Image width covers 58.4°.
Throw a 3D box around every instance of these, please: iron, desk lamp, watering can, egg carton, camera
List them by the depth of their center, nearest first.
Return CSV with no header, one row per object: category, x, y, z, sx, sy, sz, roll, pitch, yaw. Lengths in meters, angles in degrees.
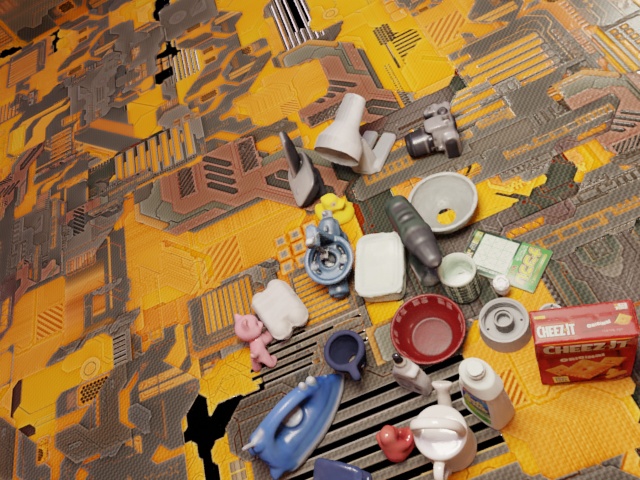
watering can,0.220,0.348,1.050,0.101,0.195,0.172,-22,53,10
iron,-0.054,0.362,1.198,0.118,0.142,0.258,32,76,36
egg carton,-0.096,0.167,1.387,0.107,0.070,0.150,-41,52,-5
camera,0.285,-0.280,1.482,0.136,0.101,0.143,-17,54,14
desk lamp,0.089,-0.261,1.486,0.117,0.214,0.203,14,66,31

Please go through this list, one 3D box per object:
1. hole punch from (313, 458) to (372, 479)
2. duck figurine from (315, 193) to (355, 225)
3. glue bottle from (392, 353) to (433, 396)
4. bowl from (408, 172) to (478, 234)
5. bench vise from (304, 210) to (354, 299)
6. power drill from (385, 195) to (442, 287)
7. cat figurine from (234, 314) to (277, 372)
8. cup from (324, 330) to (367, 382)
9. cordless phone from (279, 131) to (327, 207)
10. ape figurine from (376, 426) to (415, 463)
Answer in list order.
hole punch,0.039,0.485,1.109,0.108,0.091,0.101,3,61,26
duck figurine,0.029,-0.087,1.483,0.104,0.086,0.077,4,61,26
glue bottle,0.173,0.261,1.140,0.077,0.174,0.037,17,68,32
bowl,0.295,-0.076,1.363,0.167,0.075,0.167,-11,56,17
bench vise,0.002,0.010,1.348,0.121,0.220,0.207,-28,52,5
power drill,0.221,0.014,1.254,0.075,0.209,0.229,-31,52,4
cat figurine,-0.159,0.231,1.344,0.067,0.118,0.127,-23,53,10
cup,0.070,0.262,1.235,0.091,0.095,0.117,-31,52,3
cordless phone,-0.063,-0.191,1.528,0.094,0.186,0.147,-28,52,6
ape figurine,0.143,0.391,1.122,0.077,0.092,0.076,7,63,28
